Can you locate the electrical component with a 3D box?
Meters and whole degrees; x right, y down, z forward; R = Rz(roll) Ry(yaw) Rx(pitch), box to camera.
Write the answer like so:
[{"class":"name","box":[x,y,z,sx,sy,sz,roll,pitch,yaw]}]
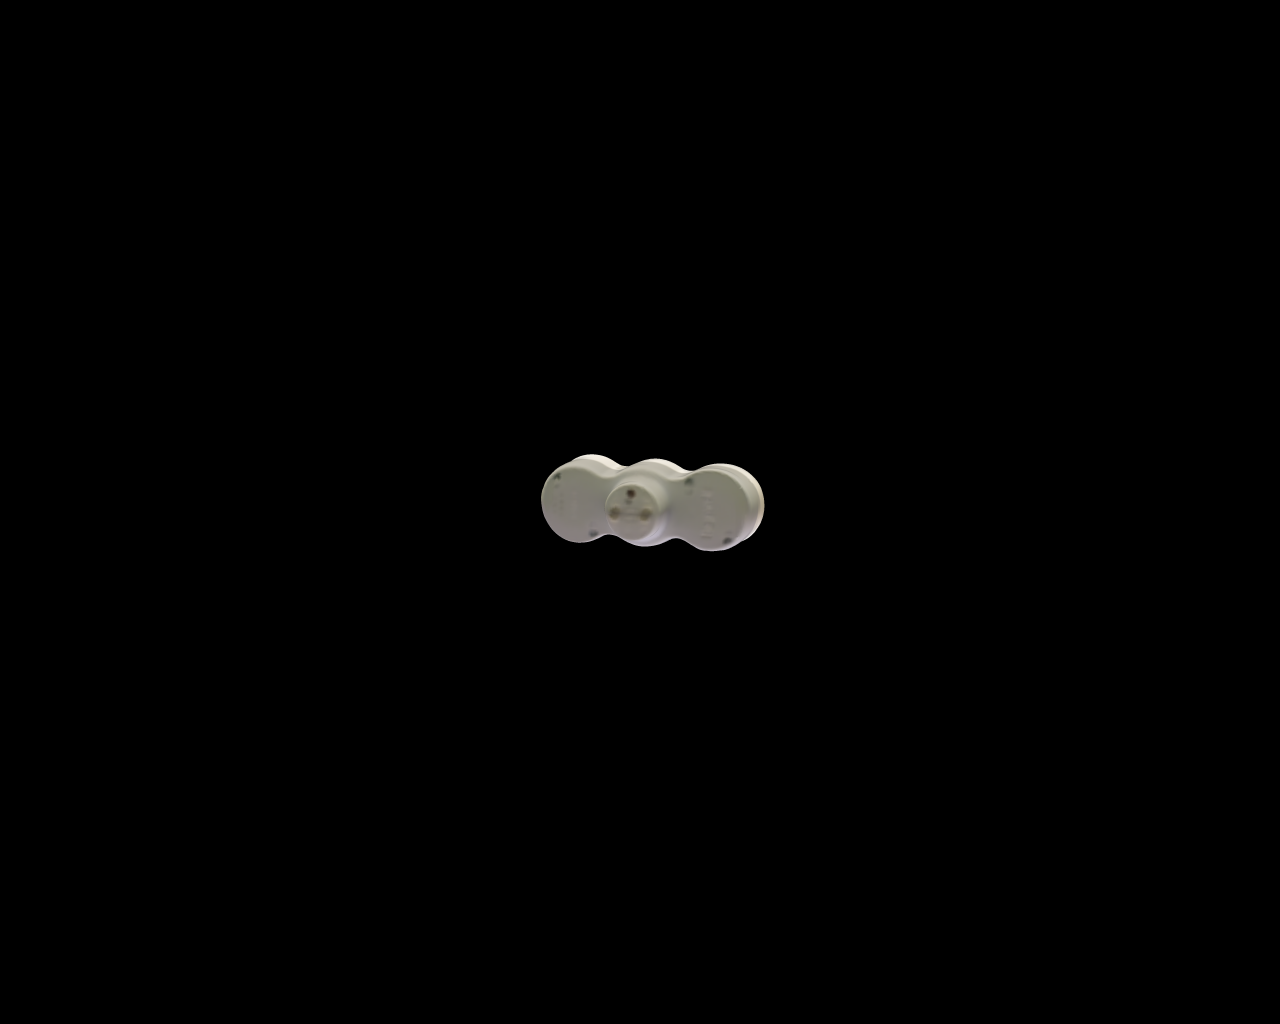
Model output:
[{"class":"electrical component","box":[0.001,-0.003,0.650,0.138,0.052,0.074,4,12,20]}]
